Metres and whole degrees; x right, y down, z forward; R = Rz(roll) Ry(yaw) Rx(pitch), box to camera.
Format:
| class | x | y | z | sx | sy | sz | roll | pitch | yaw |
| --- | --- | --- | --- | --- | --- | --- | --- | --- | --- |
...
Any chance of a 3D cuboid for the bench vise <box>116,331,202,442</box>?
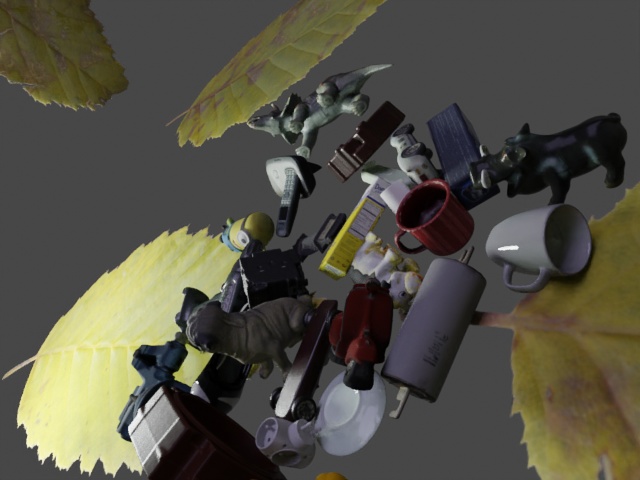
| class | x | y | z | sx | sy | sz | roll | pitch | yaw |
| --- | --- | --- | --- | --- | --- | --- | --- | --- | --- |
| bench vise | -0.269 | 0.289 | 1.008 | 0.241 | 0.128 | 0.223 | 12 | 55 | 35 |

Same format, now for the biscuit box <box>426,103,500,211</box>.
| class | x | y | z | sx | sy | sz | roll | pitch | yaw |
| --- | --- | --- | --- | --- | --- | --- | --- | --- | --- |
| biscuit box | 0.226 | -0.137 | 0.862 | 0.063 | 0.059 | 0.203 | -33 | 34 | 25 |

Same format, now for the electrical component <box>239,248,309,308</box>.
| class | x | y | z | sx | sy | sz | roll | pitch | yaw |
| --- | --- | --- | --- | --- | --- | --- | --- | --- | --- |
| electrical component | -0.089 | 0.066 | 1.006 | 0.115 | 0.058 | 0.134 | -9 | 31 | -13 |

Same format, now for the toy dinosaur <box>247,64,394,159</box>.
| class | x | y | z | sx | sy | sz | roll | pitch | yaw |
| --- | --- | --- | --- | --- | --- | --- | --- | --- | --- |
| toy dinosaur | 0.015 | -0.337 | 1.320 | 0.405 | 0.131 | 0.192 | -26 | 38 | 25 |

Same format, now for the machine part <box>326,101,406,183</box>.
| class | x | y | z | sx | sy | sz | roll | pitch | yaw |
| --- | --- | --- | --- | --- | --- | --- | --- | --- | --- |
| machine part | 0.087 | -0.192 | 1.046 | 0.179 | 0.056 | 0.179 | -46 | 3 | 3 |

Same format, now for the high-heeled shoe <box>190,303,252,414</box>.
| class | x | y | z | sx | sy | sz | roll | pitch | yaw |
| --- | --- | --- | --- | --- | --- | --- | --- | --- | --- |
| high-heeled shoe | -0.147 | 0.202 | 0.937 | 0.145 | 0.086 | 0.249 | -58 | 9 | 21 |

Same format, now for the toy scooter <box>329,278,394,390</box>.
| class | x | y | z | sx | sy | sz | roll | pitch | yaw |
| --- | --- | --- | --- | --- | --- | --- | --- | --- | --- |
| toy scooter | 0.056 | 0.114 | 0.722 | 0.184 | 0.075 | 0.135 | -164 | 83 | -88 |

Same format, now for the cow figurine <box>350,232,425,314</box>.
| class | x | y | z | sx | sy | sz | roll | pitch | yaw |
| --- | --- | --- | --- | --- | --- | --- | --- | --- | --- |
| cow figurine | 0.099 | 0.061 | 0.806 | 0.098 | 0.068 | 0.167 | -53 | 26 | 7 |

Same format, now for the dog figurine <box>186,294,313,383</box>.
| class | x | y | z | sx | sy | sz | roll | pitch | yaw |
| --- | --- | --- | --- | --- | --- | --- | --- | --- | --- |
| dog figurine | -0.108 | 0.130 | 0.885 | 0.121 | 0.190 | 0.172 | -16 | 43 | 44 |

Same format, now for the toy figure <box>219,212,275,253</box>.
| class | x | y | z | sx | sy | sz | roll | pitch | yaw |
| --- | --- | --- | --- | --- | --- | --- | --- | --- | --- |
| toy figure | -0.171 | -0.016 | 1.230 | 0.180 | 0.082 | 0.089 | -6 | 71 | 61 |

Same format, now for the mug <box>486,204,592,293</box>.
| class | x | y | z | sx | sy | sz | roll | pitch | yaw |
| --- | --- | --- | --- | --- | --- | --- | --- | --- | --- |
| mug | 0.254 | 0.015 | 0.650 | 0.107 | 0.081 | 0.109 | -10 | 55 | 64 |

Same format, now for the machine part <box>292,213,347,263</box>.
| class | x | y | z | sx | sy | sz | roll | pitch | yaw |
| --- | --- | --- | --- | --- | --- | --- | --- | --- | --- |
| machine part | -0.002 | -0.003 | 1.013 | 0.139 | 0.039 | 0.084 | -31 | 28 | 51 |

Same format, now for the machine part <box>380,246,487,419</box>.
| class | x | y | z | sx | sy | sz | roll | pitch | yaw |
| --- | --- | --- | --- | --- | --- | --- | --- | --- | --- |
| machine part | 0.145 | 0.111 | 0.680 | 0.079 | 0.079 | 0.243 | 3 | 58 | 54 |

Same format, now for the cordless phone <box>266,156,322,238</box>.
| class | x | y | z | sx | sy | sz | roll | pitch | yaw |
| --- | --- | --- | --- | --- | --- | --- | --- | --- | --- |
| cordless phone | -0.078 | -0.095 | 1.218 | 0.147 | 0.088 | 0.184 | 5 | 80 | 55 |

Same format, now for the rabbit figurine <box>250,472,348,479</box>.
| class | x | y | z | sx | sy | sz | roll | pitch | yaw |
| --- | --- | --- | --- | --- | --- | --- | --- | --- | --- |
| rabbit figurine | -0.031 | 0.331 | 0.581 | 0.122 | 0.173 | 0.162 | -40 | 27 | 10 |

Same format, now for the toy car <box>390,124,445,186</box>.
| class | x | y | z | sx | sy | sz | roll | pitch | yaw |
| --- | --- | --- | --- | --- | --- | --- | --- | --- | --- |
| toy car | 0.161 | -0.139 | 0.910 | 0.056 | 0.073 | 0.202 | -36 | 21 | 16 |

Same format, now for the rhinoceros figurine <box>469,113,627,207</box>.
| class | x | y | z | sx | sy | sz | roll | pitch | yaw |
| --- | --- | --- | --- | --- | --- | --- | --- | --- | --- |
| rhinoceros figurine | 0.289 | -0.100 | 0.689 | 0.190 | 0.112 | 0.073 | -15 | 47 | 34 |

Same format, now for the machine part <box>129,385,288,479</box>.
| class | x | y | z | sx | sy | sz | roll | pitch | yaw |
| --- | --- | --- | --- | --- | --- | --- | --- | --- | --- |
| machine part | -0.151 | 0.298 | 0.744 | 0.087 | 0.201 | 0.201 | -54 | 30 | -10 |

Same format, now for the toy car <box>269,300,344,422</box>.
| class | x | y | z | sx | sy | sz | roll | pitch | yaw |
| --- | --- | --- | --- | --- | --- | --- | --- | --- | --- |
| toy car | -0.013 | 0.188 | 0.830 | 0.089 | 0.053 | 0.202 | -14 | 49 | 60 |

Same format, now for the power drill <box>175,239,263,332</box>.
| class | x | y | z | sx | sy | sz | roll | pitch | yaw |
| --- | --- | --- | --- | --- | --- | --- | --- | --- | --- |
| power drill | -0.210 | 0.119 | 1.144 | 0.207 | 0.086 | 0.232 | -15 | 52 | 36 |
